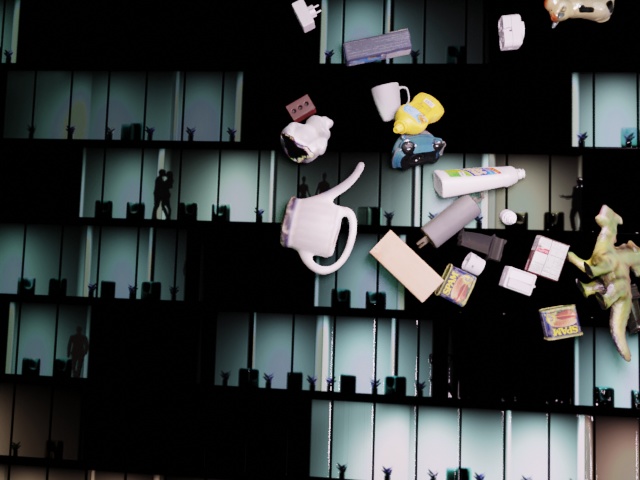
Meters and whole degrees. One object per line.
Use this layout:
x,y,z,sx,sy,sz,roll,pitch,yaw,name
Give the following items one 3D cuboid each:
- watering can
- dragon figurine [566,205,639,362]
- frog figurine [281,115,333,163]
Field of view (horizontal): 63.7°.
0.005,-0.077,1.521,0.224,0.104,0.348,12,88,5,watering can
0.851,0.103,1.435,0.243,0.121,0.414,-19,78,-5,dragon figurine
-0.038,-0.314,1.557,0.138,0.120,0.163,27,54,13,frog figurine
